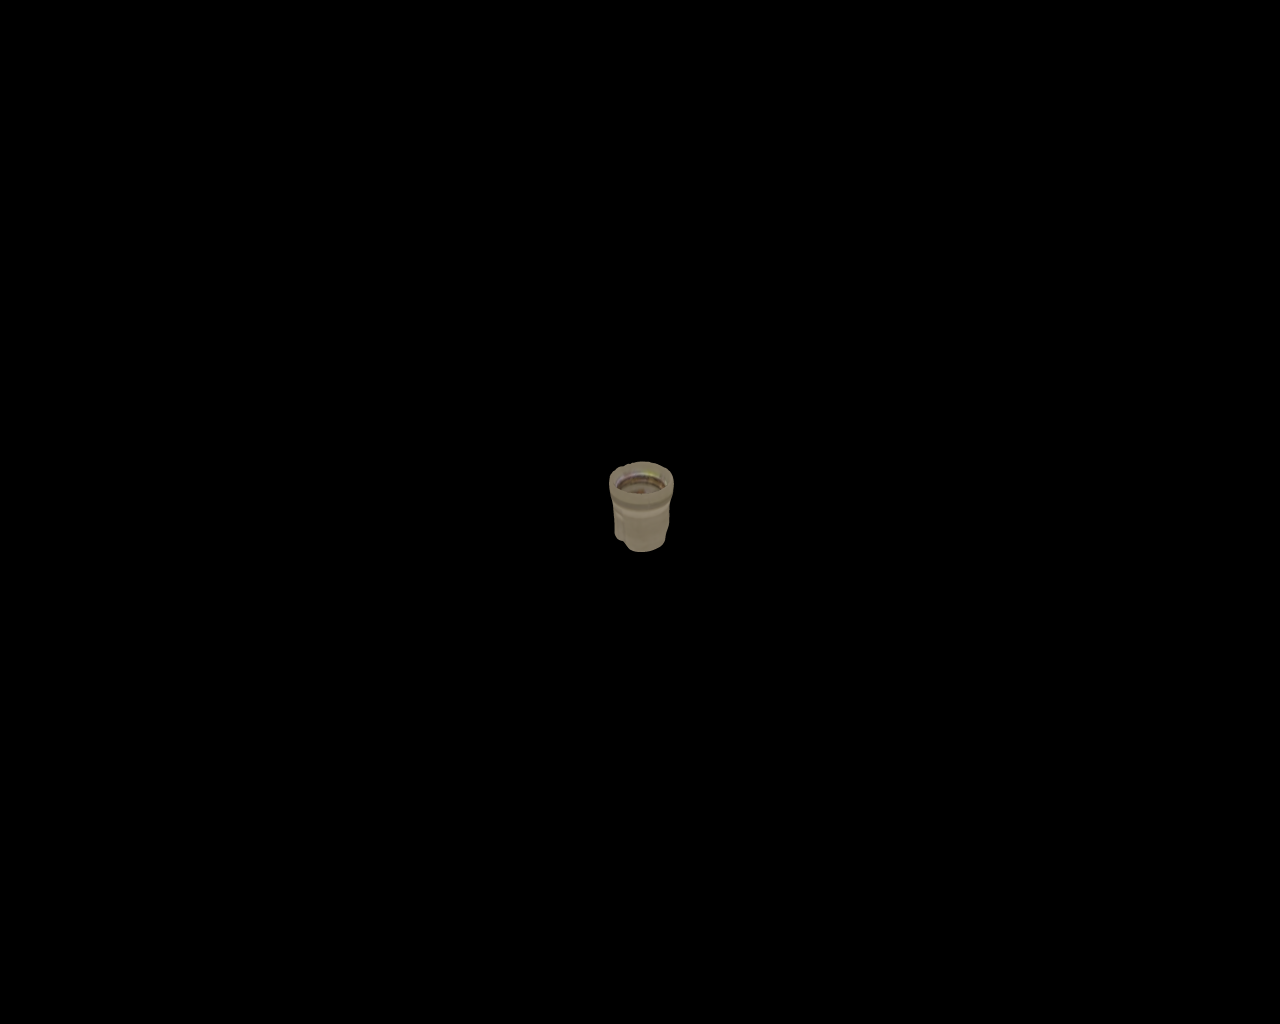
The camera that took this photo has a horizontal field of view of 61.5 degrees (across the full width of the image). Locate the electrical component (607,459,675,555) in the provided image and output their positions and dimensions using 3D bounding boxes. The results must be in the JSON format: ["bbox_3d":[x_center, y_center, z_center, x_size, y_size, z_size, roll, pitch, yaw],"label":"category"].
[{"bbox_3d":[0.001,-0.003,0.650,0.040,0.046,0.040,0,34,0],"label":"electrical component"}]
